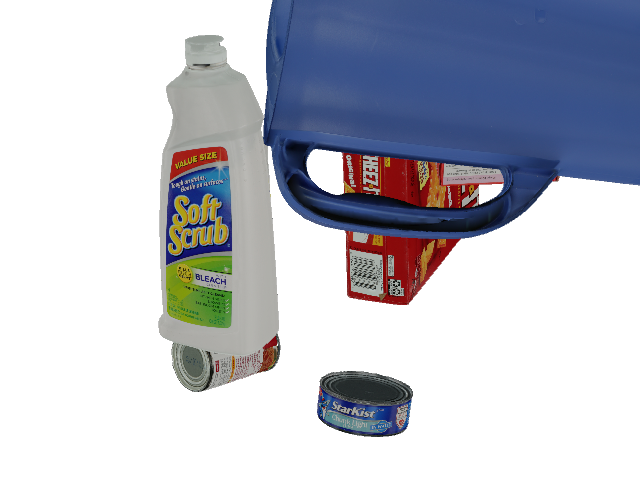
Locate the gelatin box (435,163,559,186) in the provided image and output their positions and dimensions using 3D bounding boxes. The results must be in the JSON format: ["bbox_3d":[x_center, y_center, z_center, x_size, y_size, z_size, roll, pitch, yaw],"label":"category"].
[{"bbox_3d":[0.127,-0.074,0.786,0.089,0.030,0.073,-3,39,0],"label":"gelatin box"}]

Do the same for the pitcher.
[{"bbox_3d":[0.090,-0.089,0.588,0.242,0.149,0.145,9,36,-6],"label":"pitcher"}]

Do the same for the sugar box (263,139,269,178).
[{"bbox_3d":[-0.092,-0.050,1.318,0.048,0.176,0.093,-12,26,-15],"label":"sugar box"}]

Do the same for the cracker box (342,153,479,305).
[{"bbox_3d":[0.095,-0.057,1.044,0.072,0.164,0.213,9,27,24],"label":"cracker box"}]

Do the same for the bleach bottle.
[{"bbox_3d":[-0.088,-0.036,0.844,0.103,0.251,0.068,11,27,28],"label":"bleach bottle"}]

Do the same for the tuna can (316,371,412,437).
[{"bbox_3d":[0.040,0.148,0.972,0.086,0.034,0.086,7,10,-1],"label":"tuna can"}]

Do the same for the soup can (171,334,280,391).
[{"bbox_3d":[-0.104,0.121,1.165,0.069,0.068,0.102,0,8,44],"label":"soup can"}]
